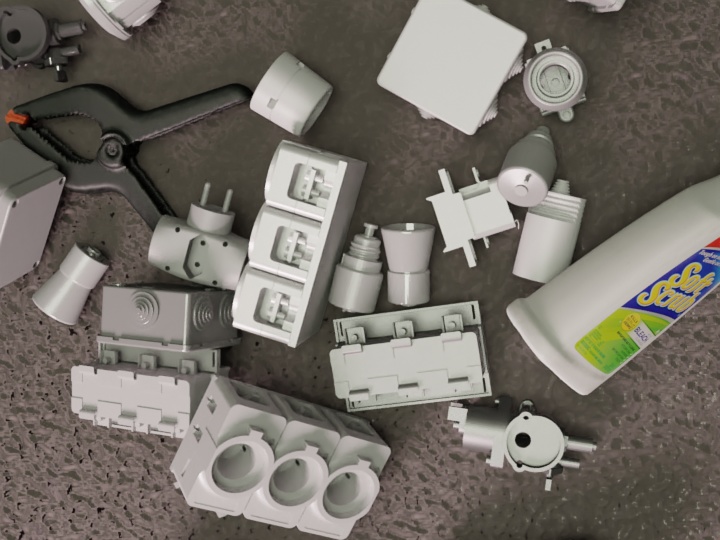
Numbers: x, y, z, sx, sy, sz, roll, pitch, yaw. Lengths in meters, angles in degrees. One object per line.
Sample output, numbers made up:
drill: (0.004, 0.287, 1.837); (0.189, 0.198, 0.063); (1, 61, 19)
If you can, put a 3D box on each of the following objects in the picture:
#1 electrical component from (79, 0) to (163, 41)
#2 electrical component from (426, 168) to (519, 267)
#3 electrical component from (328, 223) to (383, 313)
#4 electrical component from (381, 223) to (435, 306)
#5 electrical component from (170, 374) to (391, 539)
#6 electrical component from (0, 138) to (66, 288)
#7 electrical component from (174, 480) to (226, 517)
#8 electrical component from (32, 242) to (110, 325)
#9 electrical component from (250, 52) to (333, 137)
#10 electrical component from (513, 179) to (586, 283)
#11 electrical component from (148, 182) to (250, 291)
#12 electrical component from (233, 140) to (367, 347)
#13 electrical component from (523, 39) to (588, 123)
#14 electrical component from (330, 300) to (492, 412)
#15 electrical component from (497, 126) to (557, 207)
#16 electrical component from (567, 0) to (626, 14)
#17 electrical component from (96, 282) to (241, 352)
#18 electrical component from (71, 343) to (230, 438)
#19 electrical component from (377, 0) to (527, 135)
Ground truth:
electrical component: (-0.203, -0.234, 0.883); (0.051, 0.080, 0.080); (-36, 89, 6)
electrical component: (0.092, -0.046, 0.866); (0.064, 0.042, 0.081); (-18, 93, 10)
electrical component: (0.000, 0.000, 0.888); (0.040, 0.040, 0.078); (15, 98, 9)
electrical component: (0.040, -0.003, 0.881); (0.044, 0.044, 0.065); (1, 101, 10)
electrical component: (-0.062, 0.154, 0.865); (0.150, 0.062, 0.089); (21, 101, -29)
electrical component: (-0.303, -0.044, 0.906); (0.057, 0.078, 0.113); (34, 123, 9)
electrical component: (-0.113, 0.174, 0.927); (0.081, 0.042, 0.063); (-27, 94, 12)
electrical component: (-0.249, 0.009, 0.936); (0.044, 0.044, 0.065); (36, 96, 5)
electrical component: (-0.055, -0.142, 0.878); (0.047, 0.055, 0.055); (34, 101, 2)
electrical component: (0.152, -0.032, 0.855); (0.043, 0.043, 0.081); (14, 98, 9)
electrical component: (-0.125, -0.031, 0.880); (0.077, 0.043, 0.079); (17, 100, 2)
electrical component: (-0.051, -0.024, 0.870); (0.062, 0.089, 0.150); (17, 99, 8)
electrical component: (0.152, -0.147, 0.837); (0.048, 0.055, 0.066); (-19, 92, 12)
electrical component: (0.041, 0.073, 0.877); (0.121, 0.063, 0.078); (-8, 94, 11)
electrical component: (0.134, -0.084, 0.841); (0.040, 0.078, 0.040); (15, 139, 13)
electrical component: (0.185, -0.243, 0.801); (0.048, 0.099, 0.099); (28, 100, -6)
electrical component: (-0.156, 0.037, 0.891); (0.100, 0.100, 0.048); (4, 92, 22)
electrical component: (-0.178, 0.102, 0.906); (0.121, 0.063, 0.078); (4, 97, 25)
electrical component: (0.074, -0.165, 0.854); (0.100, 0.048, 0.099); (30, 100, 6)
